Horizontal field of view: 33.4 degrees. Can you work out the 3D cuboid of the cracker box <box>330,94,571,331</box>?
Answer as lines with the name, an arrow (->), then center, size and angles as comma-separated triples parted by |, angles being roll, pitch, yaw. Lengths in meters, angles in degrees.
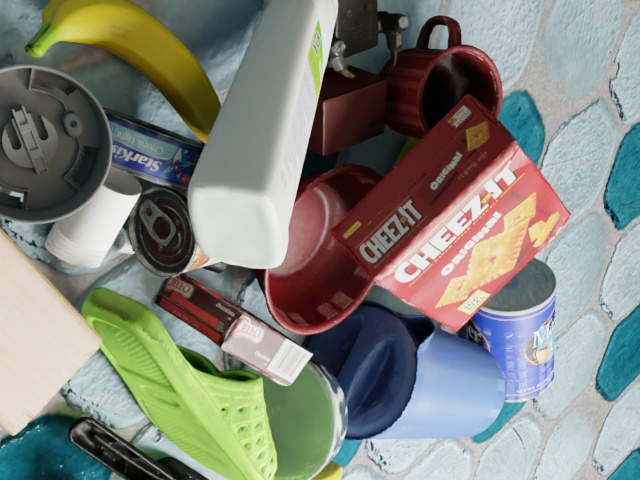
cracker box -> 0.126, -0.014, 0.952 | 0.164, 0.072, 0.213 | -45, 151, 7

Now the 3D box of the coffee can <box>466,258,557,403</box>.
coffee can -> 0.218, 0.101, 1.221 | 0.102, 0.103, 0.140 | -35, 134, -31

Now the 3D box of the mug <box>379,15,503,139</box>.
mug -> 0.103, -0.143, 0.960 | 0.093, 0.082, 0.117 | -6, 104, -29

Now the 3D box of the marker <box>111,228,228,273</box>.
marker -> -0.118, 0.010, 0.861 | 0.120, 0.020, 0.020 | 16, 99, -51

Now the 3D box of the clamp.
clamp -> -0.127, 0.214, 0.904 | 0.036, 0.164, 0.210 | -44, 167, -1

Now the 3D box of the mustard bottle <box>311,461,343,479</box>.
mustard bottle -> -0.040, 0.315, 1.092 | 0.096, 0.058, 0.192 | -3, 114, -49

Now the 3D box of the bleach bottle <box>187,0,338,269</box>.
bleach bottle -> -0.030, -0.109, 0.797 | 0.102, 0.068, 0.250 | 86, 16, -56

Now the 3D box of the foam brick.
foam brick -> 0.012, -0.112, 0.912 | 0.078, 0.051, 0.053 | -24, 128, -38

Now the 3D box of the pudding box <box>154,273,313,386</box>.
pudding box -> -0.072, 0.074, 0.894 | 0.039, 0.090, 0.113 | -56, 142, -6

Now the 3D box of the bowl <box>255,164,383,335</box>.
bowl -> -0.006, 0.001, 0.952 | 0.161, 0.055, 0.162 | -26, 129, -37

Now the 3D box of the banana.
banana -> -0.128, -0.127, 0.751 | 0.197, 0.037, 0.069 | 23, 79, -52

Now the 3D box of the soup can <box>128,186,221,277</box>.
soup can -> -0.090, -0.014, 0.829 | 0.102, 0.069, 0.068 | -16, 123, -55

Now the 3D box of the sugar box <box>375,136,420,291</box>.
sugar box -> 0.097, -0.033, 1.056 | 0.093, 0.048, 0.176 | 25, 91, -51

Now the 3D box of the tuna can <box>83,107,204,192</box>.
tuna can -> -0.124, -0.065, 0.759 | 0.086, 0.086, 0.034 | 15, 98, -51

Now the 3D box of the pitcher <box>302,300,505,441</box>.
pitcher -> 0.087, 0.150, 1.098 | 0.242, 0.149, 0.145 | 20, 80, -54

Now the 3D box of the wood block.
wood block -> -0.240, 0.024, 0.677 | 0.090, 0.090, 0.206 | -48, 139, -17
